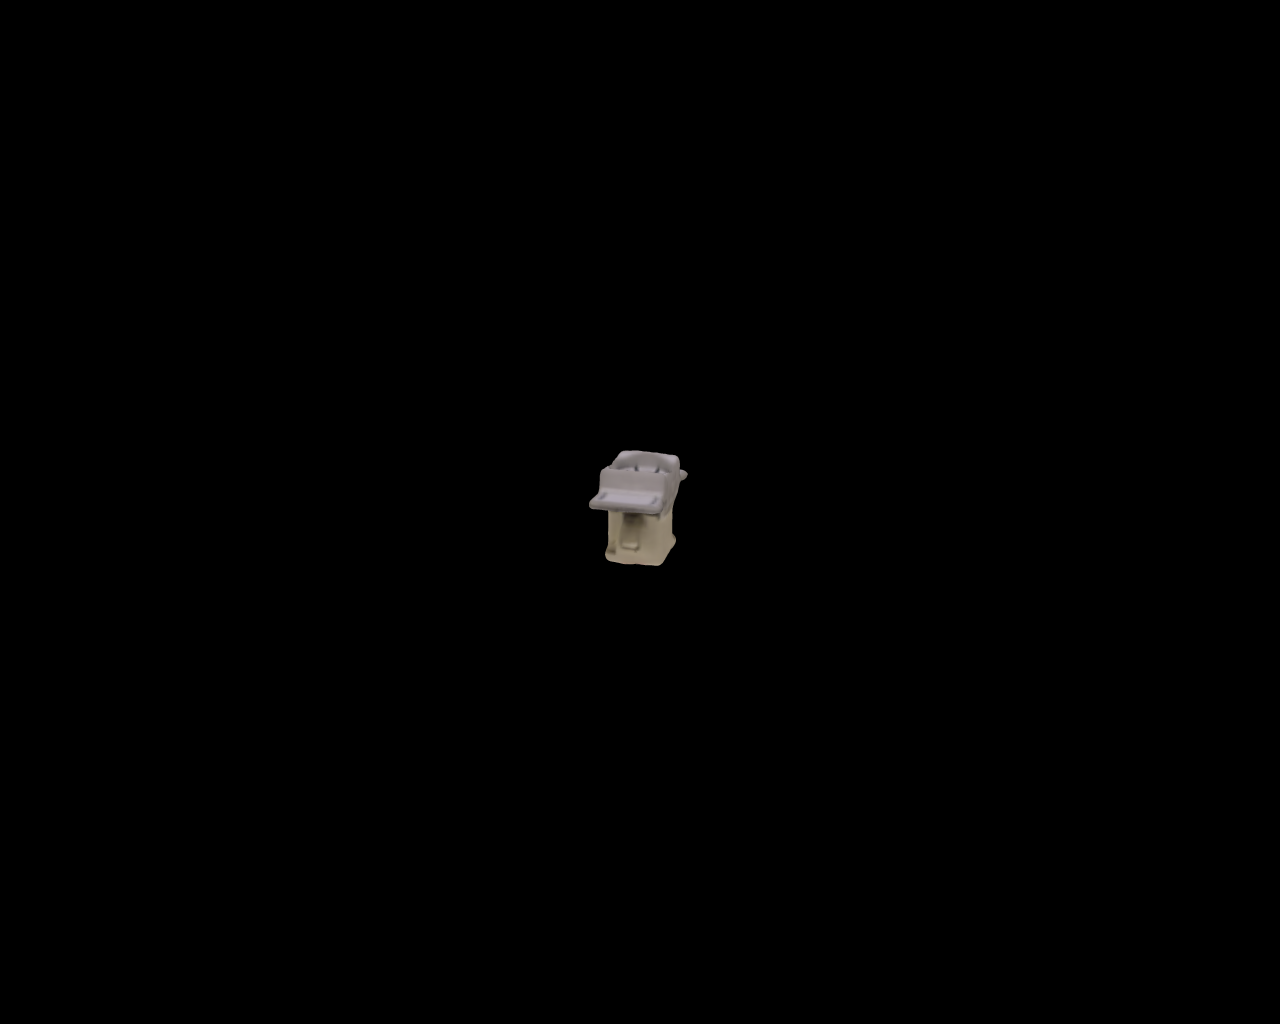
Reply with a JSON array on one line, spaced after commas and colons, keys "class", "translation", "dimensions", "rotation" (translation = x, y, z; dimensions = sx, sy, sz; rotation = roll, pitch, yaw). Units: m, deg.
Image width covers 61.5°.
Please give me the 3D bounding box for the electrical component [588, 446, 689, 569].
[{"class": "electrical component", "translation": [0.001, -0.003, 0.650], "dimensions": [0.042, 0.063, 0.081], "rotation": [5, 19, 15]}]
